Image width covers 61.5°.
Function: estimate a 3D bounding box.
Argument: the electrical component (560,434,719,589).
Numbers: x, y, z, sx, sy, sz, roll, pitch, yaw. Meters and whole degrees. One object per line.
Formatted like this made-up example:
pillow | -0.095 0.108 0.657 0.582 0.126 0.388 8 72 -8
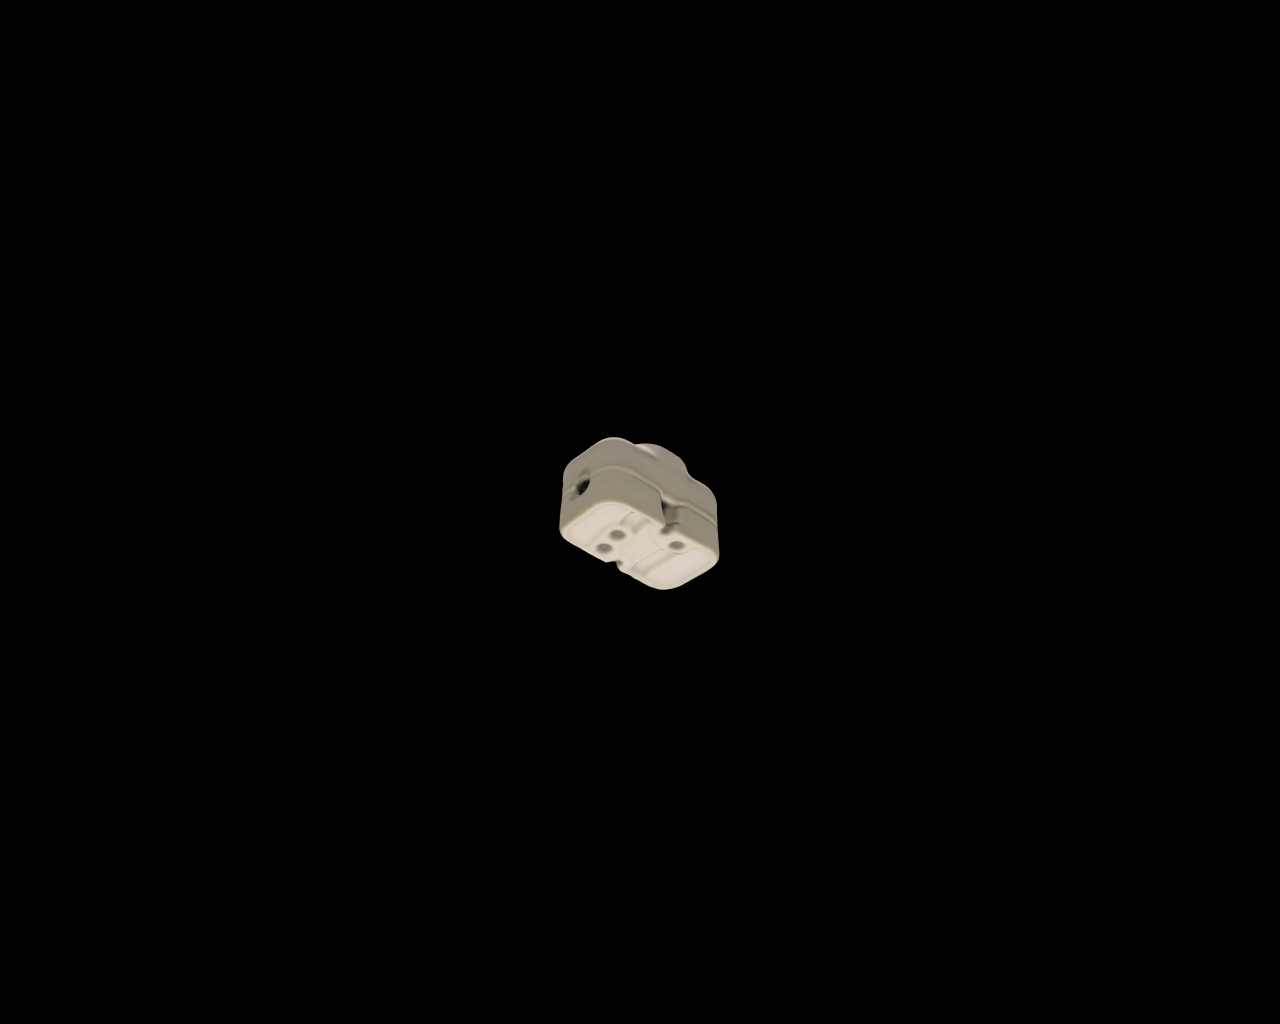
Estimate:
electrical component | 0.001 -0.003 0.650 0.095 0.059 0.053 29 -46 -33
